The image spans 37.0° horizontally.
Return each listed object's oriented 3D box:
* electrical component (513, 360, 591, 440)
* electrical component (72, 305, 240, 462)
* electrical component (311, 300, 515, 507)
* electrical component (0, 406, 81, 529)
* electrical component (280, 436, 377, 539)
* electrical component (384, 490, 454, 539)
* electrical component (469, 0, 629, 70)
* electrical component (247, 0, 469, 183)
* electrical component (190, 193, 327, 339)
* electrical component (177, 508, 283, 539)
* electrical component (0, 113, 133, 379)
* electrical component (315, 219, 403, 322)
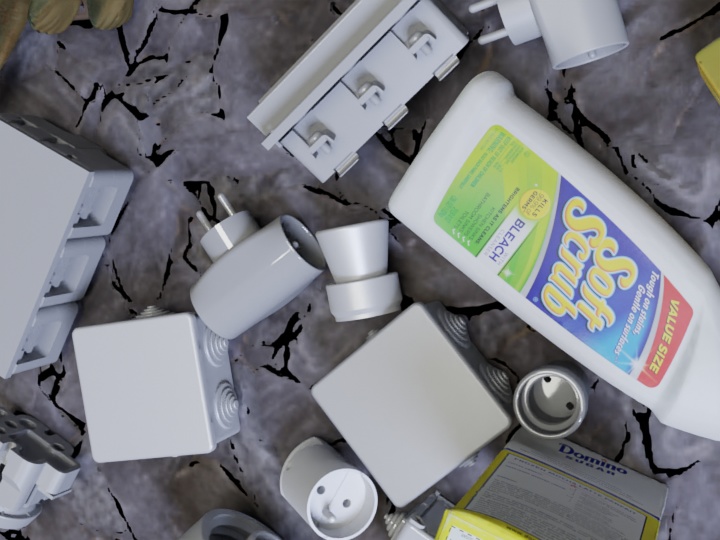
[{"bbox_3d":[0.111,0.072,0.612,0.040,0.046,0.040,2,96,19],"label":"electrical component"},{"bbox_3d":[-0.130,0.073,0.697,0.100,0.048,0.099,-8,92,20],"label":"electrical component"},{"bbox_3d":[0.035,0.076,0.639,0.100,0.048,0.099,-40,81,18],"label":"electrical component"},{"bbox_3d":[-0.238,0.139,0.737,0.078,0.058,0.057,32,102,14],"label":"electrical component"},{"bbox_3d":[-0.024,0.130,0.655,0.043,0.081,0.043,-3,98,-21],"label":"electrical component"},{"bbox_3d":[0.050,0.180,0.636,0.096,0.062,0.061,33,105,14],"label":"electrical component"},{"bbox_3d":[0.100,-0.149,0.598,0.079,0.043,0.077,-16,89,20],"label":"electrical component"},{"bbox_3d":[0.001,-0.113,0.624,0.063,0.078,0.121,43,108,-12],"label":"electrical component"},{"bbox_3d":[-0.074,-0.010,0.672,0.077,0.043,0.079,-37,82,19],"label":"electrical component"},{"bbox_3d":[-0.069,0.194,0.658,0.108,0.108,0.060,43,101,11],"label":"electrical component"},{"bbox_3d":[-0.224,-0.018,0.715,0.089,0.062,0.150,29,104,15],"label":"electrical component"},{"bbox_3d":[0.000,0.000,0.646,0.045,0.045,0.055,-10,92,20],"label":"electrical component"}]
